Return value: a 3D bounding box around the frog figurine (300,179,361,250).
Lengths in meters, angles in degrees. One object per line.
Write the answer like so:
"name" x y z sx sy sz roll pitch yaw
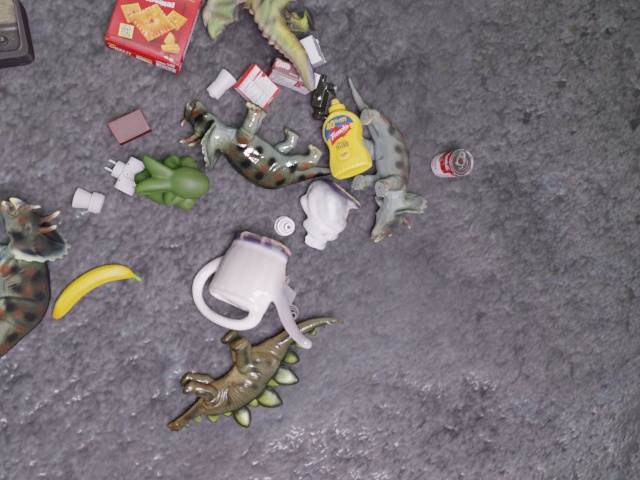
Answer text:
"frog figurine" 0.004 -0.063 1.245 0.138 0.121 0.159 39 91 18

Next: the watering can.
"watering can" -0.130 0.101 1.140 0.227 0.349 0.102 -66 150 -18

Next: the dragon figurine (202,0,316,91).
"dragon figurine" -0.148 -0.514 1.170 0.242 0.122 0.413 -10 82 15
